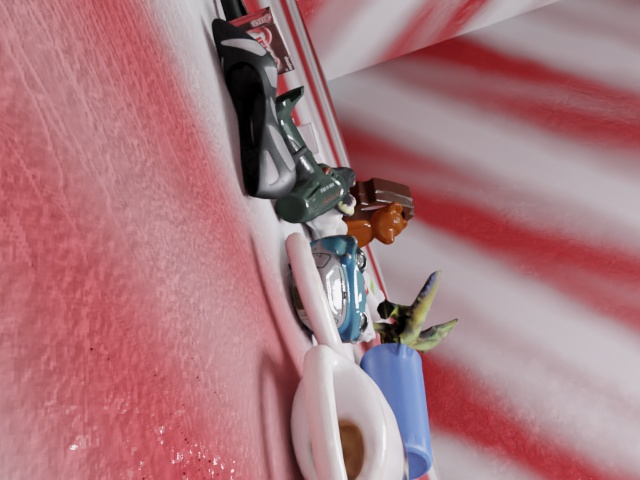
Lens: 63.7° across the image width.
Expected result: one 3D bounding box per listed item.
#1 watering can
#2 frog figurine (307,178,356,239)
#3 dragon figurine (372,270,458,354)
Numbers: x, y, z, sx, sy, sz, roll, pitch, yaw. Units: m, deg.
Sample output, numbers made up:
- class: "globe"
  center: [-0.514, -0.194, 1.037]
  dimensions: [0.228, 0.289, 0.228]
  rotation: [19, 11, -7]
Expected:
- class: "watering can"
  center: [0.024, 0.176, 0.581]
  dimensions: [0.220, 0.104, 0.356]
  rotation: [63, 14, -54]
- class: "frog figurine"
  center: [0.003, -0.051, 1.005]
  dimensions: [0.156, 0.123, 0.140]
  rotation: [-63, -141, 45]
- class: "dragon figurine"
  center: [0.245, 0.218, 1.287]
  dimensions: [0.243, 0.402, 0.124]
  rotation: [4, 45, -41]
